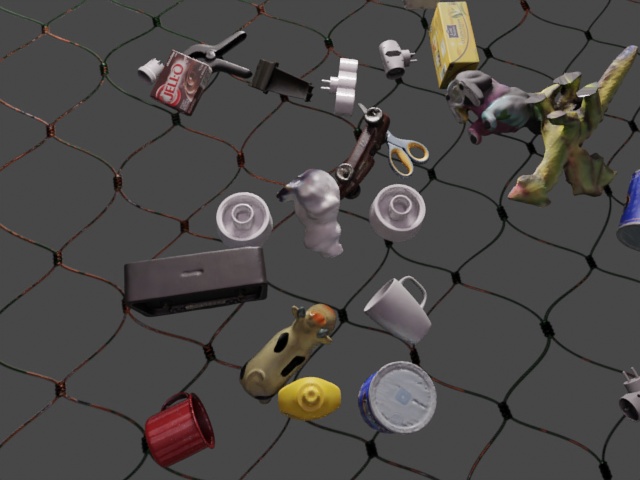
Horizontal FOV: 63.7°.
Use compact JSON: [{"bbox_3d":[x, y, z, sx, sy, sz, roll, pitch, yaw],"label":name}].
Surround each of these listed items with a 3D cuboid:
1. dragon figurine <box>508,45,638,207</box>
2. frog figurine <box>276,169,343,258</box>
[{"bbox_3d":[0.536,-0.205,1.043,0.413,0.239,0.123,-32,24,-15],"label":"dragon figurine"},{"bbox_3d":[0.003,-0.048,0.955,0.124,0.159,0.136,-42,1,-20],"label":"frog figurine"}]
